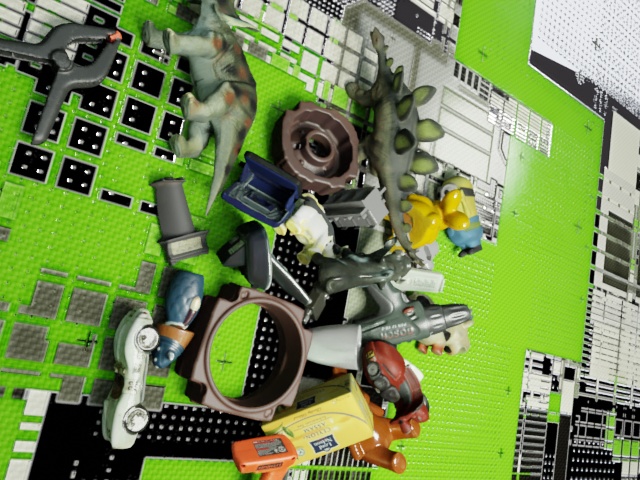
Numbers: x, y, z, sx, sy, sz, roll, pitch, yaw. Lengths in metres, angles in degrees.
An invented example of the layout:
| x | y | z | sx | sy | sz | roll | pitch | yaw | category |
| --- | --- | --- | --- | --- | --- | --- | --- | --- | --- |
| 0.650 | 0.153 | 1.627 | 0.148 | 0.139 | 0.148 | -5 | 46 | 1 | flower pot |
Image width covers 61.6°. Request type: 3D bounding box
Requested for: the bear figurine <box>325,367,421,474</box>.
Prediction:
| x | y | z | sx | sy | sz | roll | pitch | yaw | category |
| --- | --- | --- | --- | --- | --- | --- | --- | --- | --- |
| 0.086 | 0.326 | 1.010 | 0.120 | 0.132 | 0.195 | -49 | 120 | -44 | bear figurine |

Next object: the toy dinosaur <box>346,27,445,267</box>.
| x | y | z | sx | sy | sz | roll | pitch | yaw | category |
| --- | --- | --- | --- | --- | --- | --- | --- | --- | --- |
| 0.139 | -0.182 | 1.031 | 0.105 | 0.199 | 0.471 | -4 | 88 | -32 | toy dinosaur |

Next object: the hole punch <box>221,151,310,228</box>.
| x | y | z | sx | sy | sz | roll | pitch | yaw | category |
| --- | --- | --- | --- | --- | --- | --- | --- | --- | --- |
| -0.095 | -0.077 | 0.900 | 0.142 | 0.116 | 0.092 | 27 | 86 | 2 | hole punch |

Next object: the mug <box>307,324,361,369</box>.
| x | y | z | sx | sy | sz | roll | pitch | yaw | category |
| --- | --- | --- | --- | --- | --- | --- | --- | --- | --- |
| 0.021 | 0.189 | 0.992 | 0.107 | 0.109 | 0.080 | 3 | 95 | 8 | mug |

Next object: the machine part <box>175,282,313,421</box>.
| x | y | z | sx | sy | sz | roll | pitch | yaw | category |
| --- | --- | --- | --- | --- | --- | --- | --- | --- | --- |
| -0.121 | 0.186 | 0.896 | 0.201 | 0.087 | 0.201 | 26 | 73 | -30 | machine part |

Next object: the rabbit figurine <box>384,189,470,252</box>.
| x | y | z | sx | sy | sz | roll | pitch | yaw | category |
| --- | --- | --- | --- | --- | --- | --- | --- | --- | --- |
| 0.229 | -0.053 | 1.131 | 0.173 | 0.162 | 0.122 | -11 | 81 | -52 | rabbit figurine |

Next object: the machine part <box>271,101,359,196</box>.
| x | y | z | sx | sy | sz | roll | pitch | yaw | category |
| --- | --- | --- | --- | --- | --- | --- | --- | --- | --- |
| -0.008 | -0.168 | 0.994 | 0.179 | 0.056 | 0.179 | 11 | 68 | -29 | machine part |

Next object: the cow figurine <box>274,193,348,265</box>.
| x | y | z | sx | sy | sz | roll | pitch | yaw | category |
| --- | --- | --- | --- | --- | --- | --- | --- | --- | --- |
| -0.003 | -0.002 | 1.003 | 0.167 | 0.068 | 0.098 | 52 | 55 | -22 | cow figurine |

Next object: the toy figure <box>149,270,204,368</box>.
| x | y | z | sx | sy | sz | roll | pitch | yaw | category |
| --- | --- | --- | --- | --- | --- | --- | --- | --- | --- |
| -0.222 | 0.125 | 0.841 | 0.058 | 0.064 | 0.154 | 19 | 78 | -28 | toy figure |

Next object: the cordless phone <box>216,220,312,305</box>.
| x | y | z | sx | sy | sz | roll | pitch | yaw | category |
| --- | --- | --- | --- | --- | --- | --- | --- | --- | --- |
| -0.075 | 0.057 | 0.892 | 0.089 | 0.147 | 0.184 | -47 | 107 | -6 | cordless phone |

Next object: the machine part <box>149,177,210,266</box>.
| x | y | z | sx | sy | sz | roll | pitch | yaw | category |
| --- | --- | --- | --- | --- | --- | --- | --- | --- | --- |
| -0.228 | -0.034 | 0.864 | 0.084 | 0.039 | 0.138 | -19 | 100 | -26 | machine part |

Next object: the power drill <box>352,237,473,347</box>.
| x | y | z | sx | sy | sz | roll | pitch | yaw | category |
| --- | --- | --- | --- | --- | --- | --- | --- | --- | --- |
| 0.155 | 0.099 | 1.050 | 0.232 | 0.086 | 0.207 | -23 | 94 | 6 | power drill |

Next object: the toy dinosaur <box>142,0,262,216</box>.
| x | y | z | sx | sy | sz | roll | pitch | yaw | category |
| --- | --- | --- | --- | --- | --- | --- | --- | --- | --- |
| -0.163 | -0.256 | 0.880 | 0.192 | 0.131 | 0.404 | -17 | 103 | -34 | toy dinosaur |

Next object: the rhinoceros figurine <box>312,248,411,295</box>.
| x | y | z | sx | sy | sz | roll | pitch | yaw | category |
| --- | --- | --- | --- | --- | --- | --- | --- | --- | --- |
| 0.075 | 0.051 | 0.950 | 0.190 | 0.112 | 0.073 | -6 | 93 | -33 | rhinoceros figurine |

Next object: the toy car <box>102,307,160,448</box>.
| x | y | z | sx | sy | sz | roll | pitch | yaw | category |
| --- | --- | --- | --- | --- | --- | --- | --- | --- | --- |
| -0.280 | 0.199 | 0.790 | 0.056 | 0.074 | 0.201 | 10 | 82 | -35 | toy car |

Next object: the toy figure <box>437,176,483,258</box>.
| x | y | z | sx | sy | sz | roll | pitch | yaw | category |
| --- | --- | --- | --- | --- | --- | --- | --- | --- | --- |
| 0.322 | -0.055 | 1.223 | 0.089 | 0.082 | 0.180 | -21 | 93 | -52 | toy figure |

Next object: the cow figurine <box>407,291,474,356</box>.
| x | y | z | sx | sy | sz | roll | pitch | yaw | category |
| --- | --- | --- | --- | --- | --- | --- | --- | --- | --- |
| 0.253 | 0.183 | 1.161 | 0.194 | 0.085 | 0.127 | 41 | 67 | -22 | cow figurine |

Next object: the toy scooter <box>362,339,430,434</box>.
| x | y | z | sx | sy | sz | roll | pitch | yaw | category |
| --- | --- | --- | --- | --- | --- | --- | --- | --- | --- |
| 0.136 | 0.272 | 0.971 | 0.184 | 0.075 | 0.135 | 53 | 21 | -4 | toy scooter |

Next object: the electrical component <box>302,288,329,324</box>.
| x | y | z | sx | sy | sz | roll | pitch | yaw | category |
| --- | --- | --- | --- | --- | --- | --- | --- | --- | --- |
| -0.009 | 0.120 | 0.998 | 0.094 | 0.021 | 0.063 | -60 | 159 | -28 | electrical component |

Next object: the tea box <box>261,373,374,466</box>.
| x | y | z | sx | sy | sz | roll | pitch | yaw | category |
| --- | --- | --- | --- | --- | --- | --- | --- | --- | --- |
| -0.003 | 0.310 | 0.926 | 0.170 | 0.068 | 0.098 | -26 | 104 | 9 | tea box |
